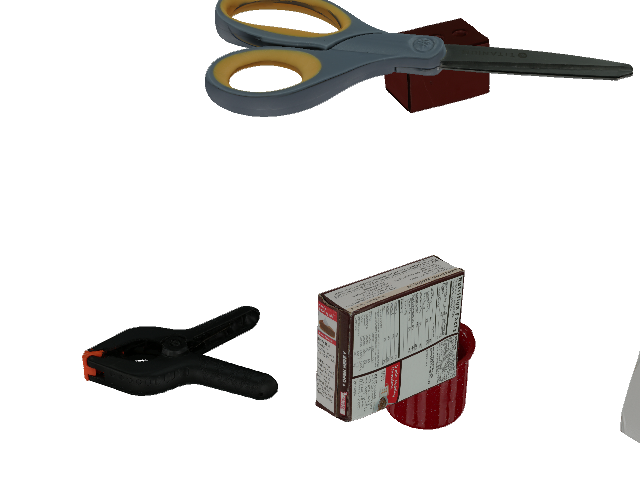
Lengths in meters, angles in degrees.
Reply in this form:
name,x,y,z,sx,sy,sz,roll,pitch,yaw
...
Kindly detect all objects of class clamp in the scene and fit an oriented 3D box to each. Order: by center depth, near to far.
name,x,y,z,sx,sy,sz,roll,pitch,yaw
clamp,-0.124,0.099,0.962,0.171,0.039,0.120,3,26,-5

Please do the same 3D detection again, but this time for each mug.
name,x,y,z,sx,sy,sz,roll,pitch,yaw
mug,0.111,0.125,1.056,0.093,0.081,0.117,24,41,34

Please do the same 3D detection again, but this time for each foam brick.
name,x,y,z,sx,sy,sz,roll,pitch,yaw
foam brick,0.099,-0.149,0.908,0.078,0.051,0.053,-16,36,-15

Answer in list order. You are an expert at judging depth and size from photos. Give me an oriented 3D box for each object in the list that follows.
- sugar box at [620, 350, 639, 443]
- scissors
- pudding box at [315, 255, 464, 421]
name,x,y,z,sx,sy,sz,roll,pitch,yaw
sugar box,0.308,0.140,0.773,0.048,0.093,0.176,-22,38,-40
scissors,0.034,-0.077,0.496,0.202,0.016,0.096,18,50,18
pudding box,0.050,0.068,0.756,0.113,0.090,0.039,-18,29,-37
